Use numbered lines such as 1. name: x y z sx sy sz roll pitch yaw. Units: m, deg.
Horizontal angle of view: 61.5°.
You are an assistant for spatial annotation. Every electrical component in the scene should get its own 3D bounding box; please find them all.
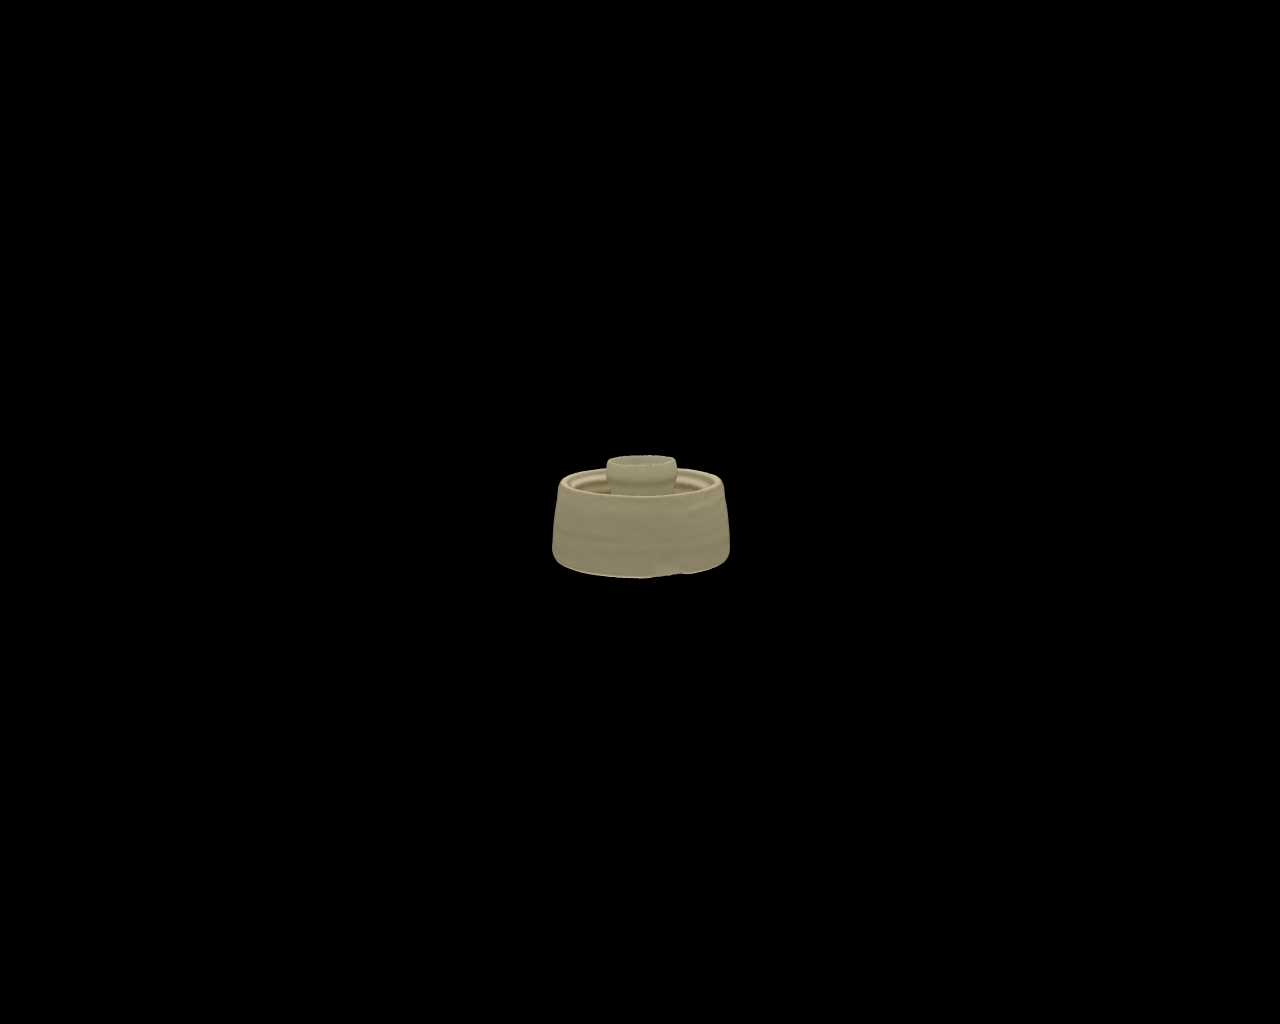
1. electrical component: 0.001 -0.003 0.650 0.108 0.060 0.108 0 12 0
